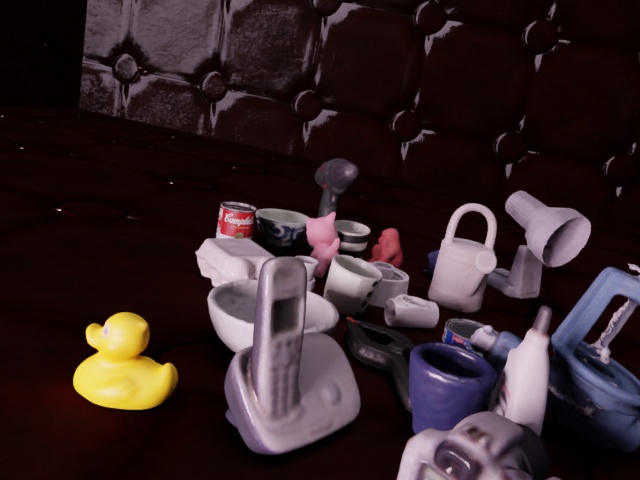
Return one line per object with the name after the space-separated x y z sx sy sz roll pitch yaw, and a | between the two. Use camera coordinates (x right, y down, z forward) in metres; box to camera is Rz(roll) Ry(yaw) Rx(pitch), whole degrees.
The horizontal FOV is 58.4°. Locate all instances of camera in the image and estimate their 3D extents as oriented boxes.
0.159 0.204 0.490 0.137 0.101 0.142 -4 21 -46 | camera

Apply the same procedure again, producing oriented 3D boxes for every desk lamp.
0.439 0.014 1.204 0.118 0.213 0.202 3 17 -30 | desk lamp

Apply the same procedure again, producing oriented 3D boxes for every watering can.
0.274 0.030 1.055 0.101 0.194 0.172 3 17 -29 | watering can

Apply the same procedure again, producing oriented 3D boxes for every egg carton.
-0.134 0.044 0.943 0.107 0.069 0.149 0 18 -36 | egg carton

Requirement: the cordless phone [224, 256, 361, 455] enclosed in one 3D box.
-0.016 0.105 0.567 0.093 0.185 0.148 23 18 38 | cordless phone

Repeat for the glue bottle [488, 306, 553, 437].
0.212 0.148 0.596 0.037 0.173 0.078 10 14 -4 | glue bottle

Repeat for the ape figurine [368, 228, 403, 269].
0.141 0.019 1.204 0.076 0.092 0.078 13 14 6 | ape figurine

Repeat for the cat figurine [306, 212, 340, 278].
0.010 0.004 1.109 0.067 0.118 0.127 6 15 -20 | cat figurine

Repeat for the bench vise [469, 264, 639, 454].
0.288 0.124 0.653 0.207 0.220 0.121 10 14 -4 | bench vise

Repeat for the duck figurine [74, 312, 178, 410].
-0.194 0.117 0.583 0.104 0.086 0.077 13 14 6 | duck figurine

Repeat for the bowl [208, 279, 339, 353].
-0.063 0.112 0.725 0.167 0.075 0.167 11 14 -2 | bowl

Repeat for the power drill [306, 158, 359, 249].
0.028 -0.083 1.274 0.076 0.208 0.229 7 15 -15 | power drill

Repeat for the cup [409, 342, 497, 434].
0.136 0.167 0.624 0.091 0.095 0.118 15 15 15 | cup

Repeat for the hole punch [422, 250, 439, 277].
0.285 0.047 1.207 0.109 0.091 0.101 8 15 -13 | hole punch
